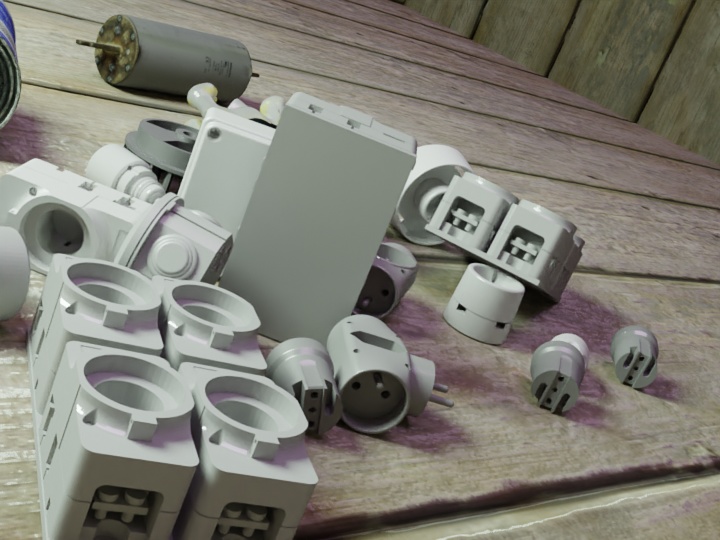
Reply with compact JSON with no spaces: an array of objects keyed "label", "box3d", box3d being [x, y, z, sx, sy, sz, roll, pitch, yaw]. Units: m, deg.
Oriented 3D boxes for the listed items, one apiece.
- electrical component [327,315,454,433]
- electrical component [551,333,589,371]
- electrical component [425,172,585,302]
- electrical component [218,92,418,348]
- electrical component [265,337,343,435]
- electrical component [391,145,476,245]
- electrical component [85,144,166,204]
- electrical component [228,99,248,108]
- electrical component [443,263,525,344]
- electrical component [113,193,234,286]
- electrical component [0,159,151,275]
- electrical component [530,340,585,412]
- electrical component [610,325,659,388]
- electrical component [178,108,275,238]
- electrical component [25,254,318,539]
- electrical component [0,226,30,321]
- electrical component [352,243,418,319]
[{"label":"electrical component","box3d":[0.021,0.068,0.666,0.079,0.043,0.077,18,19,-13]},{"label":"electrical component","box3d":[0.165,0.067,0.855,0.035,0.035,0.061,26,16,11]},{"label":"electrical component","box3d":[0.137,-0.028,0.967,0.105,0.060,0.186,28,2,17]},{"label":"electrical component","box3d":[-0.030,-0.030,0.712,0.089,0.150,0.061,22,19,-3]},{"label":"electrical component","box3d":[-0.032,0.067,0.615,0.040,0.040,0.046,14,25,-24]},{"label":"electrical component","box3d":[0.066,-0.074,1.044,0.099,0.099,0.064,11,28,-31]},{"label":"electrical component","box3d":[-0.174,-0.065,0.819,0.078,0.040,0.040,33,21,29]},{"label":"electrical component","box3d":[-0.110,-0.144,1.120,0.065,0.044,0.044,28,18,1]},{"label":"electrical component","box3d":[0.102,0.026,0.874,0.055,0.047,0.055,20,18,-7]},{"label":"electrical component","box3d":[-0.115,-0.002,0.650,0.051,0.080,0.080,28,18,1]},{"label":"electrical component","box3d":[-0.185,-0.028,0.685,0.089,0.050,0.055,22,18,-2]},{"label":"electrical component","box3d":[0.144,0.079,0.790,0.040,0.040,0.046,24,24,4]},{"label":"electrical component","box3d":[0.232,0.074,0.907,0.040,0.040,0.046,23,24,2]},{"label":"electrical component","box3d":[-0.076,-0.047,0.775,0.109,0.108,0.056,19,16,-12]},{"label":"electrical component","box3d":[-0.098,0.060,0.524,0.105,0.060,0.186,14,20,-25]},{"label":"electrical component","box3d":[-0.245,-0.020,0.589,0.074,0.052,0.138,3,26,-46]},{"label":"electrical component","box3d":[0.000,0.000,0.833,0.079,0.044,0.077,25,18,7]}]
